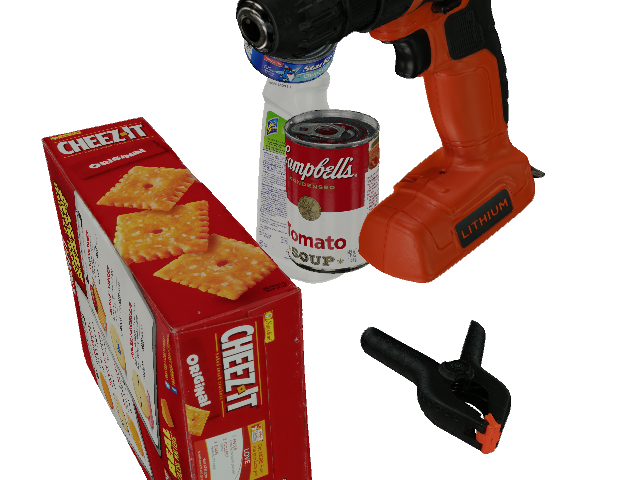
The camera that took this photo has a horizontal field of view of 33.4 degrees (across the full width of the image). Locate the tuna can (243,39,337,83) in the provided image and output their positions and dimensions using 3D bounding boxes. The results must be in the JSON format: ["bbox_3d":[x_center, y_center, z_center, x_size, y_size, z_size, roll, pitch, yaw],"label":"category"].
[{"bbox_3d":[-0.027,-0.186,0.979,0.086,0.086,0.034,0,-31,-12],"label":"tuna can"}]

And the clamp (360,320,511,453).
[{"bbox_3d":[0.122,0.119,0.930,0.120,0.039,0.172,-13,35,-22],"label":"clamp"}]

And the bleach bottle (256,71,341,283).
[{"bbox_3d":[-0.019,-0.088,1.135,0.103,0.251,0.067,16,22,37],"label":"bleach bottle"}]

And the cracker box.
[{"bbox_3d":[-0.080,0.049,0.584,0.072,0.164,0.214,-16,35,-21],"label":"cracker box"}]

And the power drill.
[{"bbox_3d":[0.046,-0.075,0.514,0.184,0.187,0.057,-34,43,-30],"label":"power drill"}]

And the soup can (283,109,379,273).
[{"bbox_3d":[0.008,-0.036,0.772,0.068,0.102,0.068,0,28,0],"label":"soup can"}]
